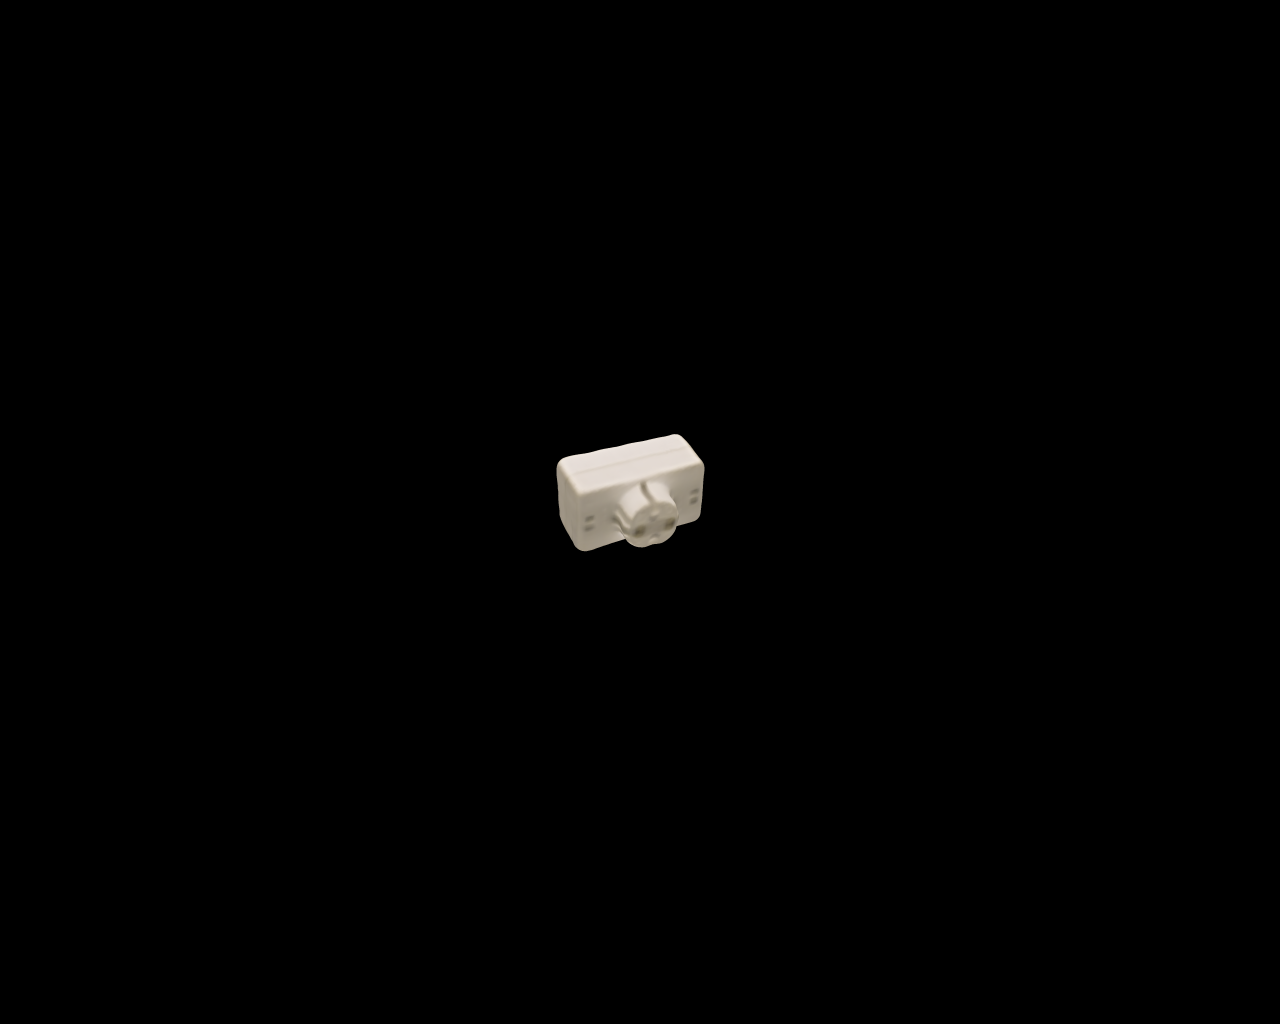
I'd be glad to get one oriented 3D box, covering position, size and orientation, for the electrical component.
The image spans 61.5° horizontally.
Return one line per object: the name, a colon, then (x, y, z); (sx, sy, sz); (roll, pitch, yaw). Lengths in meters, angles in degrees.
electrical component: (0.001, -0.003, 0.650); (0.083, 0.047, 0.076); (-14, 40, -17)
